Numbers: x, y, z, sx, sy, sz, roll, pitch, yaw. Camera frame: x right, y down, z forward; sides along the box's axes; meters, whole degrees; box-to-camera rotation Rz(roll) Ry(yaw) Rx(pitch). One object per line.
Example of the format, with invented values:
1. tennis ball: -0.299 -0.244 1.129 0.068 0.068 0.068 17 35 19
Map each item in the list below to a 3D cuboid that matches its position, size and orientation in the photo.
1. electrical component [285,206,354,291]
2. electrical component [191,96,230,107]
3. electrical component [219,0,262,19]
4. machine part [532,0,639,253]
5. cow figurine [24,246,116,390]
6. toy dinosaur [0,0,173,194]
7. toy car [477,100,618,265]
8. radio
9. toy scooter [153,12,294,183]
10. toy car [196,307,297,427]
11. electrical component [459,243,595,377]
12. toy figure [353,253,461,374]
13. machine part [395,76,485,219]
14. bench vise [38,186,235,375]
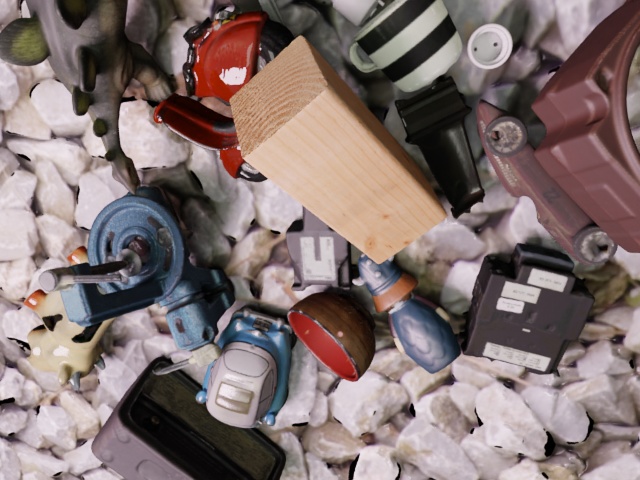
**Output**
1. electrical component: -0.001 -0.002 0.611 0.075 0.048 0.119 -4 107 11
2. electrical component: -0.107 -0.177 0.581 0.063 0.021 0.094 37 116 -3
3. electrical component: -0.067 -0.258 0.536 0.102 0.045 0.078 -40 100 19
4. machine part: 0.307 -0.103 0.463 0.201 0.087 0.201 44 79 -6
5. cow figurine: -0.301 0.100 0.680 0.195 0.085 0.127 -41 92 18
6. toy dinosaur: -0.214 -0.265 0.478 0.105 0.199 0.470 -1 110 6
7. toy car: 0.217 -0.055 0.535 0.053 0.089 0.202 -40 98 23
8. radio: -0.162 0.269 0.686 0.229 0.131 0.073 39 112 -5
9. toy scooter: -0.102 -0.144 0.535 0.135 0.075 0.183 17 133 2
10. toy car: -0.089 0.171 0.657 0.109 0.103 0.161 19 112 2
11. electrical component: 0.228 0.074 0.595 0.115 0.058 0.134 15 111 2
12. toy figure: 0.095 0.078 0.610 0.064 0.058 0.154 -33 81 -21
13. machine part: 0.132 -0.091 0.555 0.084 0.039 0.138 -27 106 -13
14. bench vise: -0.189 0.048 0.569 0.129 0.240 0.223 -13 90 17
